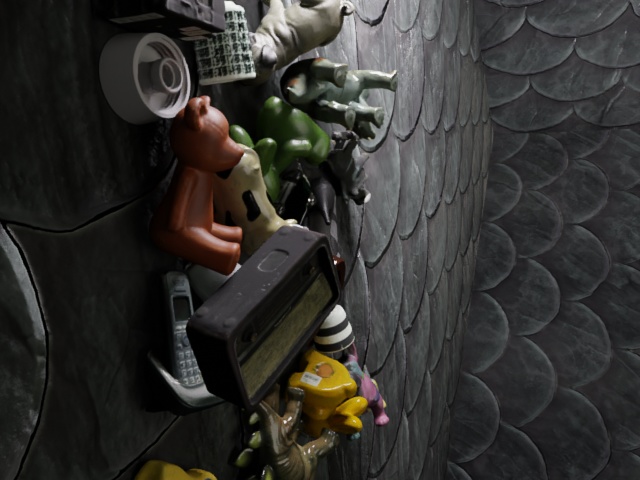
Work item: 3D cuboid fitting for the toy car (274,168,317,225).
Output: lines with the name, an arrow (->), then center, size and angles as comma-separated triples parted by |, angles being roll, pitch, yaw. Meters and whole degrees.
toy car -> -0.058, -0.056, 0.951 | 0.073, 0.056, 0.202 | 60, 29, -27

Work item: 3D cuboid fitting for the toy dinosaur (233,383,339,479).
toy dinosaur -> -0.058, 0.412, 0.966 | 0.198, 0.105, 0.470 | -56, 132, -36

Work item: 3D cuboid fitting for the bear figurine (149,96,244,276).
bear figurine -> -0.139, -0.074, 0.680 | 0.120, 0.132, 0.195 | -119, -130, -75

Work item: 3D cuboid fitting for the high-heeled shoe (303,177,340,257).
high-heeled shoe -> -0.002, -0.003, 1.112 | 0.145, 0.086, 0.248 | -107, -162, -50

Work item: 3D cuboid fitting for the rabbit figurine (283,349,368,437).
rabbit figurine -> 0.012, 0.324, 1.071 | 0.122, 0.162, 0.173 | -64, 165, -62

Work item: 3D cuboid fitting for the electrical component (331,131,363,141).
electrical component -> 0.064, -0.233, 1.199 | 0.094, 0.063, 0.021 | -22, 112, -64

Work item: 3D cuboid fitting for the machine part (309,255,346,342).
machine part -> -0.014, 0.106, 1.000 | 0.179, 0.056, 0.179 | -53, 160, -29

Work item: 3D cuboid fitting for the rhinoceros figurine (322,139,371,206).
rhinoceros figurine -> 0.067, -0.145, 1.201 | 0.190, 0.073, 0.112 | 47, 49, -56

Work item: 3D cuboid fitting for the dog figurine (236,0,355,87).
dog figurine -> -0.043, -0.320, 0.857 | 0.121, 0.172, 0.190 | 53, 38, -38

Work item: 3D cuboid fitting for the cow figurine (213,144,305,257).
cow figurine -> -0.102, -0.049, 0.797 | 0.085, 0.127, 0.194 | -50, 134, -48

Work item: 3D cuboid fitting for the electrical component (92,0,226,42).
electrical component -> -0.179, -0.275, 0.631 | 0.134, 0.115, 0.058 | -15, 109, -63

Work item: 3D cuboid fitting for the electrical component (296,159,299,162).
electrical component -> -0.035, -0.195, 1.025 | 0.078, 0.045, 0.102 | 60, 28, -2

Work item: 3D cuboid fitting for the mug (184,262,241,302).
mug -> -0.140, 0.058, 0.773 | 0.107, 0.081, 0.110 | 47, 4, -21

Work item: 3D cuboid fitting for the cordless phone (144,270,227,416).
cordless phone -> -0.172, 0.133, 0.728 | 0.146, 0.089, 0.184 | 8, 75, -64

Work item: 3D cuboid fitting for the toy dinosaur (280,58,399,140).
toy dinosaur -> 0.006, -0.267, 0.965 | 0.404, 0.192, 0.131 | -4, 105, -55

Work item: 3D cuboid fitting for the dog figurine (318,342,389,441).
dog figurine -> 0.067, 0.317, 1.204 | 0.192, 0.108, 0.219 | -101, 168, -75

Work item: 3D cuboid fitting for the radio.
radio -> -0.064, 0.090, 0.699 | 0.229, 0.073, 0.130 | -49, 139, -40

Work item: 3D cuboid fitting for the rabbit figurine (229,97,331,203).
rabbit figurine -> -0.075, -0.129, 0.863 | 0.170, 0.121, 0.159 | -67, 157, -9
